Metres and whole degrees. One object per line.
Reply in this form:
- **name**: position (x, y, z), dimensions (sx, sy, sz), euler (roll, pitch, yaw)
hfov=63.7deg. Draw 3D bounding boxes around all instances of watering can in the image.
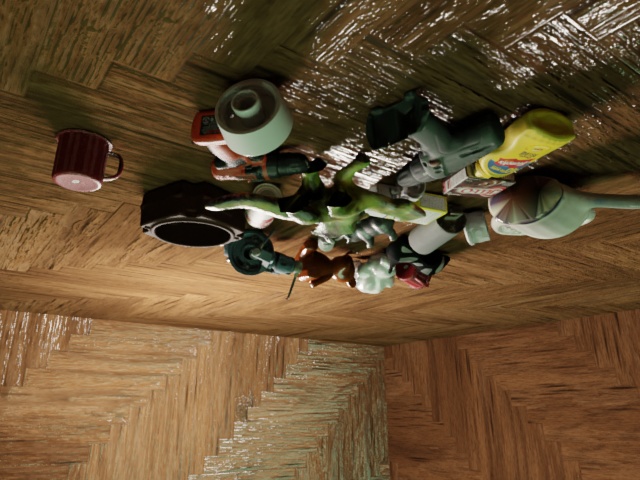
- **watering can**: position (0.503, -0.071, 1.062), dimensions (0.223, 0.106, 0.344), euler (18, -24, -40)

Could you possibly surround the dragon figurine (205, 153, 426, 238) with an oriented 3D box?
- **dragon figurine**: position (0.003, -0.052, 1.036), dimensions (0.410, 0.125, 0.238), euler (-6, -28, 11)

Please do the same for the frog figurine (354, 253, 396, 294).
- **frog figurine**: position (0.177, 0.103, 1.563), dimensions (0.136, 0.124, 0.158), euler (31, -21, -26)
